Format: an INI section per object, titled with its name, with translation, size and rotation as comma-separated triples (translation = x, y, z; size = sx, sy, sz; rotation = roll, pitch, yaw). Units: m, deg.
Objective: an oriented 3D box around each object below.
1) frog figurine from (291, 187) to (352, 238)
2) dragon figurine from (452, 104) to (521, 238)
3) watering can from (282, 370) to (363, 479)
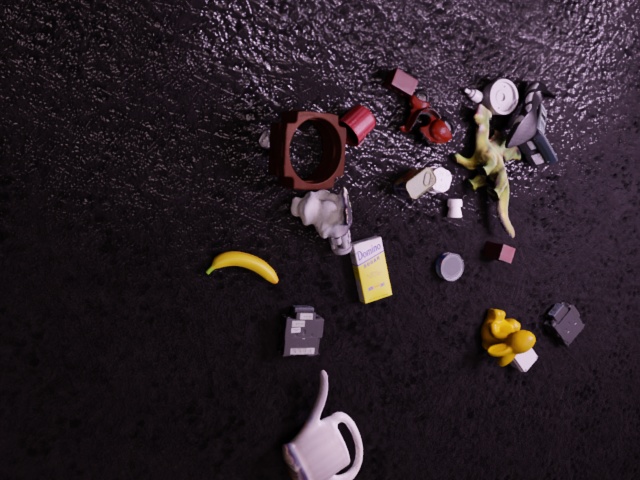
[frog figurine]
translation = 0.004, -0.071, 1.402
size = 0.159, 0.139, 0.122
rotation = -8, -10, 13
[dragon figurine]
translation = 0.564, -0.233, 1.612
size = 0.246, 0.406, 0.122
rotation = -42, 19, -22
[watering can]
translation = -0.007, 0.548, 1.427
size = 0.226, 0.344, 0.104
rotation = -27, 14, -18
